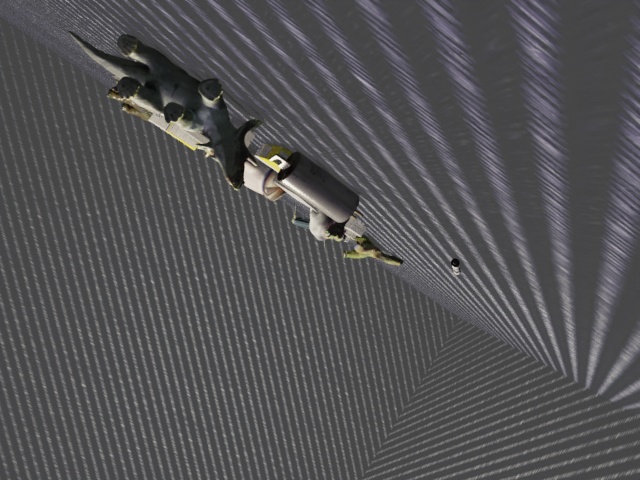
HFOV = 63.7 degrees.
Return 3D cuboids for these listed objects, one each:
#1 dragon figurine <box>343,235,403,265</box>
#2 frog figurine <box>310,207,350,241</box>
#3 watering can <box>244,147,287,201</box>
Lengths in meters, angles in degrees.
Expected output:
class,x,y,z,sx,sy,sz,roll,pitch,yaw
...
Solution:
class,x,y,z,sx,sy,sz,roll,pitch,yaw
dragon figurine,0.220,0.048,2.054,0.242,0.122,0.411,15,-177,-7
frog figurine,0.005,-0.077,1.521,0.162,0.124,0.134,42,151,38
watering can,-0.191,-0.202,1.569,0.226,0.104,0.345,32,178,15
